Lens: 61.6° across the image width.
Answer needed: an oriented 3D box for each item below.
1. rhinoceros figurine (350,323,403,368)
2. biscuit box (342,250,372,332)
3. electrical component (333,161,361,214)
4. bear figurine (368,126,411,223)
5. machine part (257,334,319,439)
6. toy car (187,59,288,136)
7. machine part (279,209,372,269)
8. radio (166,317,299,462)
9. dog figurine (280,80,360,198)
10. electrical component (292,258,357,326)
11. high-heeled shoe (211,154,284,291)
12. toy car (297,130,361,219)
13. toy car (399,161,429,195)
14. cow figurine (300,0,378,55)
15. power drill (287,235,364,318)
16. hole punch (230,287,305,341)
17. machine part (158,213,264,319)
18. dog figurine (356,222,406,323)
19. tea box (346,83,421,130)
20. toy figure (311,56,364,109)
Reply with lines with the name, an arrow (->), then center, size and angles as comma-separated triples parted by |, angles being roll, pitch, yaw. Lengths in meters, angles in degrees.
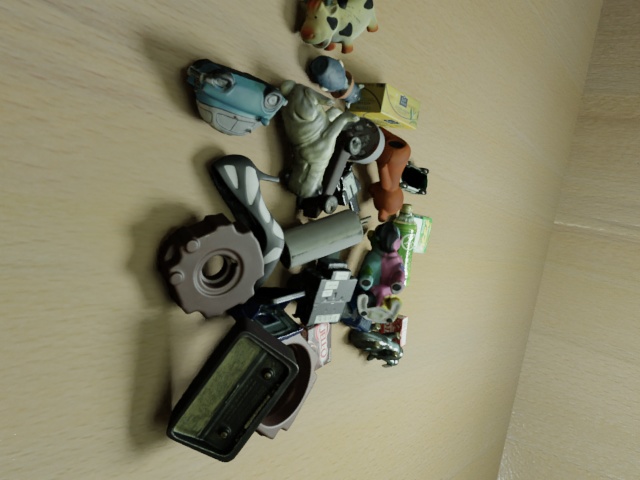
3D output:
rhinoceros figurine -> 0.156, 0.285, 1.422 | 0.190, 0.112, 0.073 | 35, 44, -39
biscuit box -> 0.122, 0.129, 1.362 | 0.062, 0.059, 0.202 | 45, 65, -51
electrical component -> 0.055, -0.111, 1.204 | 0.075, 0.048, 0.119 | -49, 136, -31
bear figurine -> 0.150, -0.152, 1.286 | 0.120, 0.132, 0.195 | -37, 147, -39
machine part -> -0.103, 0.279, 1.090 | 0.201, 0.087, 0.200 | -59, 141, -24
toy car -> -0.140, -0.220, 0.866 | 0.161, 0.109, 0.102 | 3, 116, -45
machine part -> -0.002, -0.003, 1.081 | 0.243, 0.079, 0.079 | -21, 120, -22
radio -> -0.148, 0.261, 0.929 | 0.131, 0.073, 0.229 | 35, 97, -15
dog figurine -> -0.040, -0.187, 1.026 | 0.172, 0.121, 0.190 | 27, 97, -20
electrical component -> 0.012, 0.104, 1.099 | 0.115, 0.058, 0.134 | 5, 107, -48
high-heeled shoe -> -0.141, -0.025, 0.954 | 0.145, 0.086, 0.248 | 1, 101, -44
toy car -> 0.021, -0.134, 1.114 | 0.053, 0.089, 0.202 | 33, 73, -49
toy car -> 0.235, -0.165, 1.423 | 0.201, 0.056, 0.073 | 7, 89, -55
cow figurine -> 0.034, -0.432, 1.042 | 0.195, 0.086, 0.127 | -46, 140, -32
power drill -> 0.028, 0.070, 1.212 | 0.232, 0.086, 0.207 | 19, 93, -51
hole punch -> -0.099, 0.138, 1.020 | 0.142, 0.116, 0.092 | -13, 105, -53
machine part -> -0.177, 0.045, 0.898 | 0.179, 0.056, 0.179 | -16, 120, -30
dog figurine -> 0.150, 0.065, 1.291 | 0.219, 0.109, 0.191 | -78, 173, -49
tea box -> 0.147, -0.302, 1.223 | 0.169, 0.098, 0.068 | 6, 96, -52
toy figure -> 0.038, -0.326, 1.103 | 0.154, 0.064, 0.058 | 19, 49, -58
